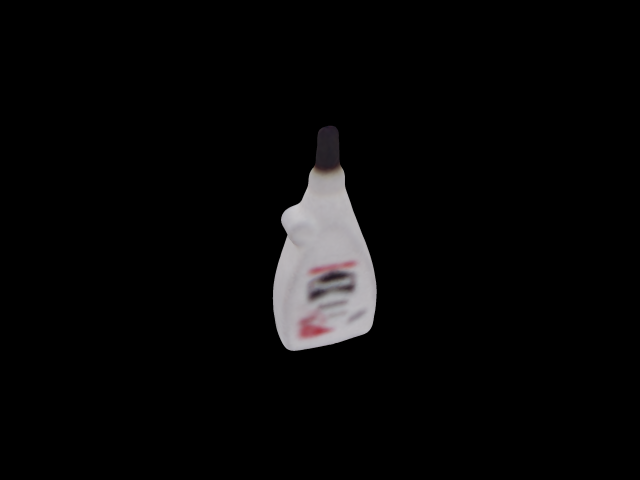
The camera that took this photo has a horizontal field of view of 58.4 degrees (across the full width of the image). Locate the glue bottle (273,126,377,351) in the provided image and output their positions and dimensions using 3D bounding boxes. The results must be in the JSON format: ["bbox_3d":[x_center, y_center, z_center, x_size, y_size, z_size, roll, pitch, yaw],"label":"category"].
[{"bbox_3d":[0.004,0.001,0.400,0.078,0.173,0.037,-14,38,-18],"label":"glue bottle"}]
